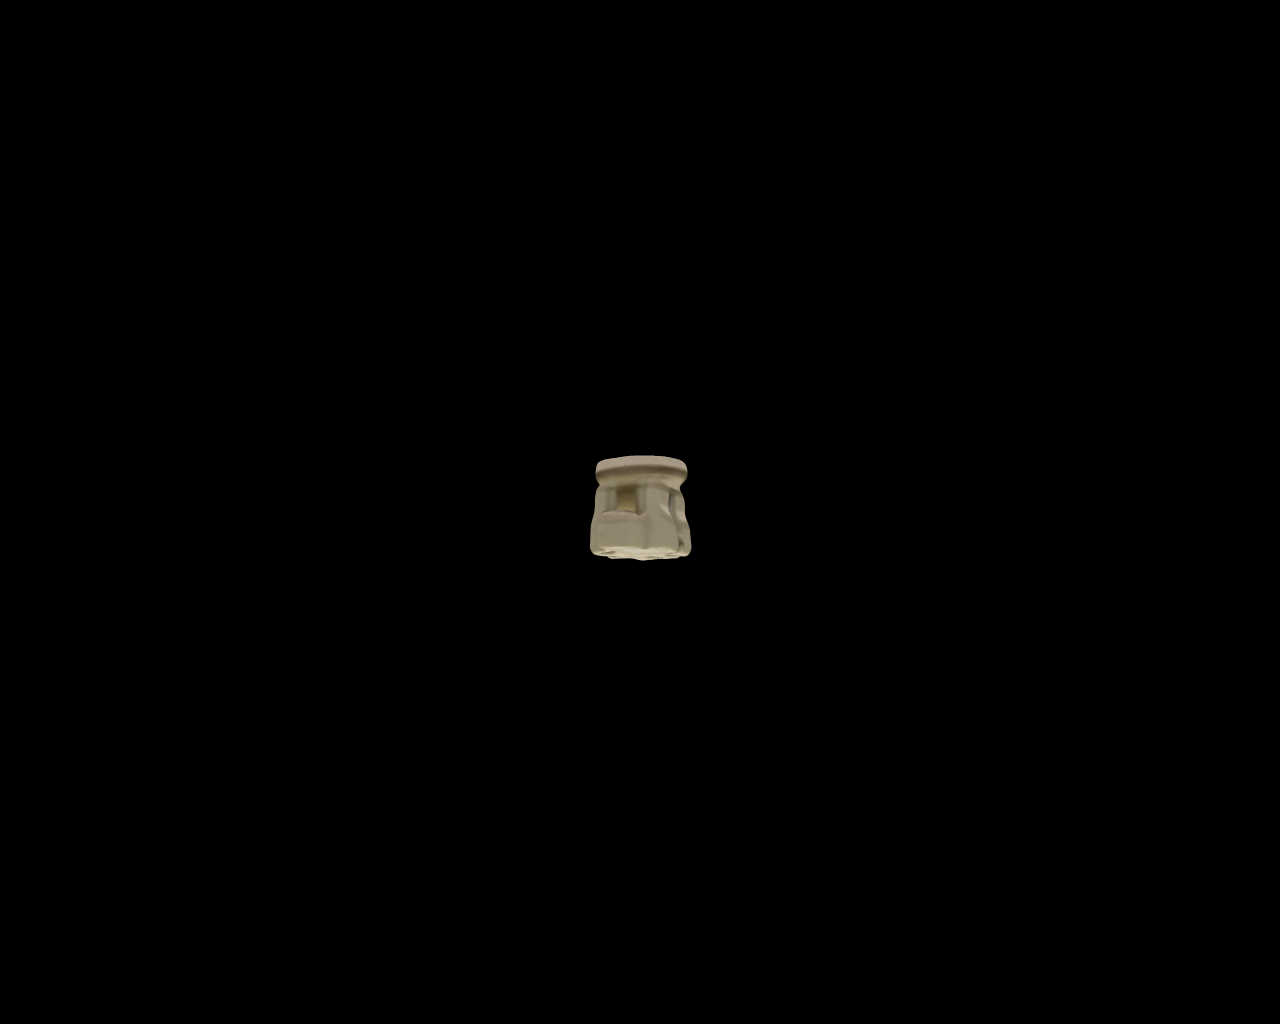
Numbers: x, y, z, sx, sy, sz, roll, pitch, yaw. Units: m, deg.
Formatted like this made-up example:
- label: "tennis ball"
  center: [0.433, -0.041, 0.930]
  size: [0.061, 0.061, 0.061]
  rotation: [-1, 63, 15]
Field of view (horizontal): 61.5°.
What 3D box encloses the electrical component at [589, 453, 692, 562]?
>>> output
- label: "electrical component"
  center: [0.001, -0.003, 0.650]
  size: [0.058, 0.057, 0.078]
  rotation: [-4, -10, 23]
